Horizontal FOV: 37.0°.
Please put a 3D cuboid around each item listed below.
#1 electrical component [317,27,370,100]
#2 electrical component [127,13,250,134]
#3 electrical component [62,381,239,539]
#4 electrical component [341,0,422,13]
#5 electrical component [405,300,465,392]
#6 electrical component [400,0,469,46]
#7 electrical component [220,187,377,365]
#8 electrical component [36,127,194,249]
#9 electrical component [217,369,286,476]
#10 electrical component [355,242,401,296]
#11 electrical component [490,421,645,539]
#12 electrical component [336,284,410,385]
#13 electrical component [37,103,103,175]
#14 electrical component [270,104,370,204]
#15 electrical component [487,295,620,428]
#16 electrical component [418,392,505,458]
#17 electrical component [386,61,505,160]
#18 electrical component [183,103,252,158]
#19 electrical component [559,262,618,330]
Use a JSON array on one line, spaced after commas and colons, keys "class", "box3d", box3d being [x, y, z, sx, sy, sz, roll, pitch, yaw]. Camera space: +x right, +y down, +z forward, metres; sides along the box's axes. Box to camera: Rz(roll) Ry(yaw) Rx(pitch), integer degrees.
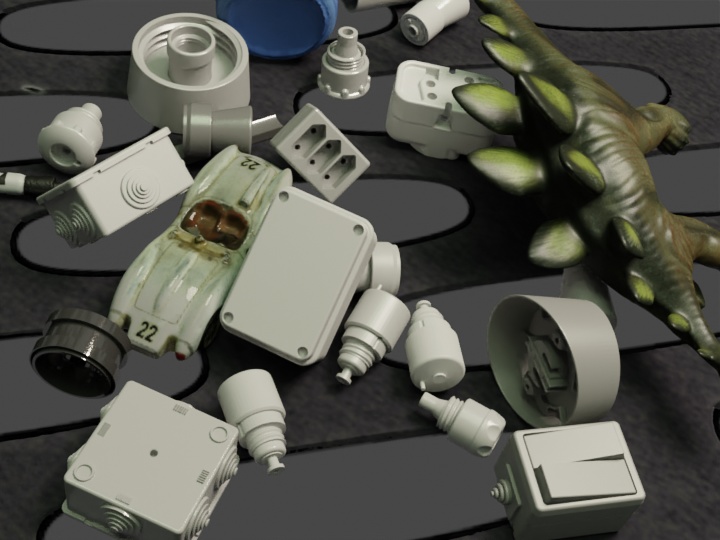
[{"class": "electrical component", "box3d": [-0.013, -0.187, 0.963, 0.048, 0.062, 0.048, 3, 46, -3]}, {"class": "electrical component", "box3d": [-0.147, -0.176, 0.931, 0.108, 0.060, 0.108, 5, 52, -7]}, {"class": "electrical component", "box3d": [-0.135, 0.130, 0.702, 0.100, 0.048, 0.099, 23, 52, 7]}, {"class": "electrical component", "box3d": [0.015, -0.294, 1.064, 0.077, 0.044, 0.079, -16, 57, -22]}, {"class": "electrical component", "box3d": [0.053, 0.055, 0.804, 0.040, 0.040, 0.078, 1, 44, -10]}, {"class": "electrical component", "box3d": [0.070, -0.247, 1.042, 0.044, 0.044, 0.065, 36, 59, 17]}, {"class": "electrical component", "box3d": [-0.043, 0.005, 0.777, 0.078, 0.057, 0.113, 24, 89, 8]}, {"class": "electrical component", "box3d": [-0.183, -0.059, 0.811, 0.100, 0.100, 0.048, -36, 104, -30]}, {"class": "electrical component", "box3d": [-0.070, 0.105, 0.740, 0.040, 0.040, 0.078, -13, 56, -20]}, {"class": "electrical component", "box3d": [0.000, 0.000, 0.833, 0.055, 0.045, 0.045, 1, 53, -11]}, {"class": "electrical component", "box3d": [0.137, 0.144, 0.738, 0.096, 0.061, 0.061, -3, 53, -14]}, {"class": "electrical component", "box3d": [0.006, 0.050, 0.798, 0.040, 0.040, 0.078, 27, 65, 10]}, {"class": "electrical component", "box3d": [-0.230, -0.112, 0.876, 0.048, 0.048, 0.062, 16, 44, 1]}, {"class": "electrical component", "box3d": [-0.037, -0.100, 0.893, 0.047, 0.076, 0.066, -45, 110, 2]}, {"class": "electrical component", "box3d": [0.140, 0.066, 0.777, 0.064, 0.099, 0.099, -2, 53, -20]}, {"class": "electrical component", "box3d": [0.071, 0.107, 0.771, 0.061, 0.035, 0.035, 28, 52, 14]}, {"class": "electrical component", "box3d": [0.073, -0.138, 0.945, 0.095, 0.059, 0.053, 11, 51, -3]}, {"class": "electrical component", "box3d": [-0.118, -0.114, 0.886, 0.055, 0.045, 0.045, 2, 52, -9]}, {"class": "electrical component", "box3d": [0.178, 0.020, 0.856, 0.040, 0.040, 0.078, 2, 52, -10]}]
